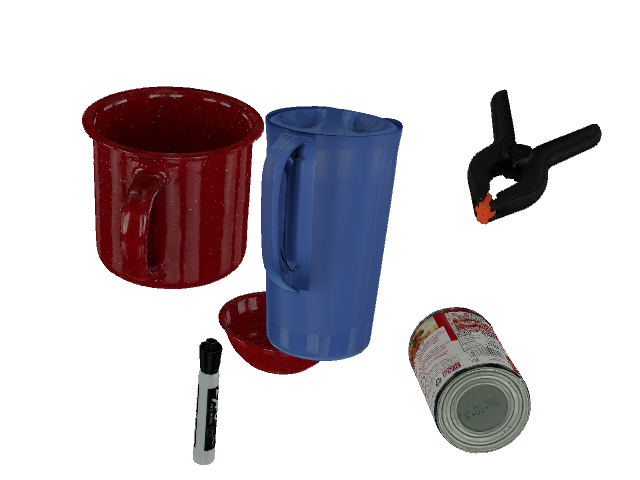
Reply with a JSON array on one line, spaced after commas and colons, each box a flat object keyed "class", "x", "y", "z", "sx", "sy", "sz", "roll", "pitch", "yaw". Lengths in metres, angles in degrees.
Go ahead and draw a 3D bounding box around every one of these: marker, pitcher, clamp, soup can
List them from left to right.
[{"class": "marker", "x": -0.095, "y": 0.135, "z": 0.897, "sx": 0.020, "sy": 0.121, "sz": 0.020, "roll": 5, "pitch": 27, "yaw": -3}, {"class": "pitcher", "x": 0.000, "y": -0.006, "z": 1.056, "sx": 0.149, "sy": 0.243, "sz": 0.145, "roll": -1, "pitch": 19, "yaw": -15}, {"class": "soup can", "x": 0.104, "y": 0.097, "z": 0.759, "sx": 0.068, "sy": 0.068, "sz": 0.102, "roll": 0, "pitch": 18, "yaw": -5}, {"class": "clamp", "x": 0.194, "y": -0.088, "z": 1.087, "sx": 0.120, "sy": 0.039, "sz": 0.171, "roll": 29, "pitch": 55, "yaw": 30}]

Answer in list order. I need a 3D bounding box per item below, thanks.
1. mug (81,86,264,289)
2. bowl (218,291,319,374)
[{"class": "mug", "x": -0.080, "y": -0.022, "z": 0.557, "sx": 0.093, "sy": 0.081, "sz": 0.117, "roll": 7, "pitch": 29, "yaw": 4}, {"class": "bowl", "x": -0.051, "y": 0.124, "z": 1.360, "sx": 0.162, "sy": 0.055, "sz": 0.162, "roll": 5, "pitch": 23, "yaw": -2}]
